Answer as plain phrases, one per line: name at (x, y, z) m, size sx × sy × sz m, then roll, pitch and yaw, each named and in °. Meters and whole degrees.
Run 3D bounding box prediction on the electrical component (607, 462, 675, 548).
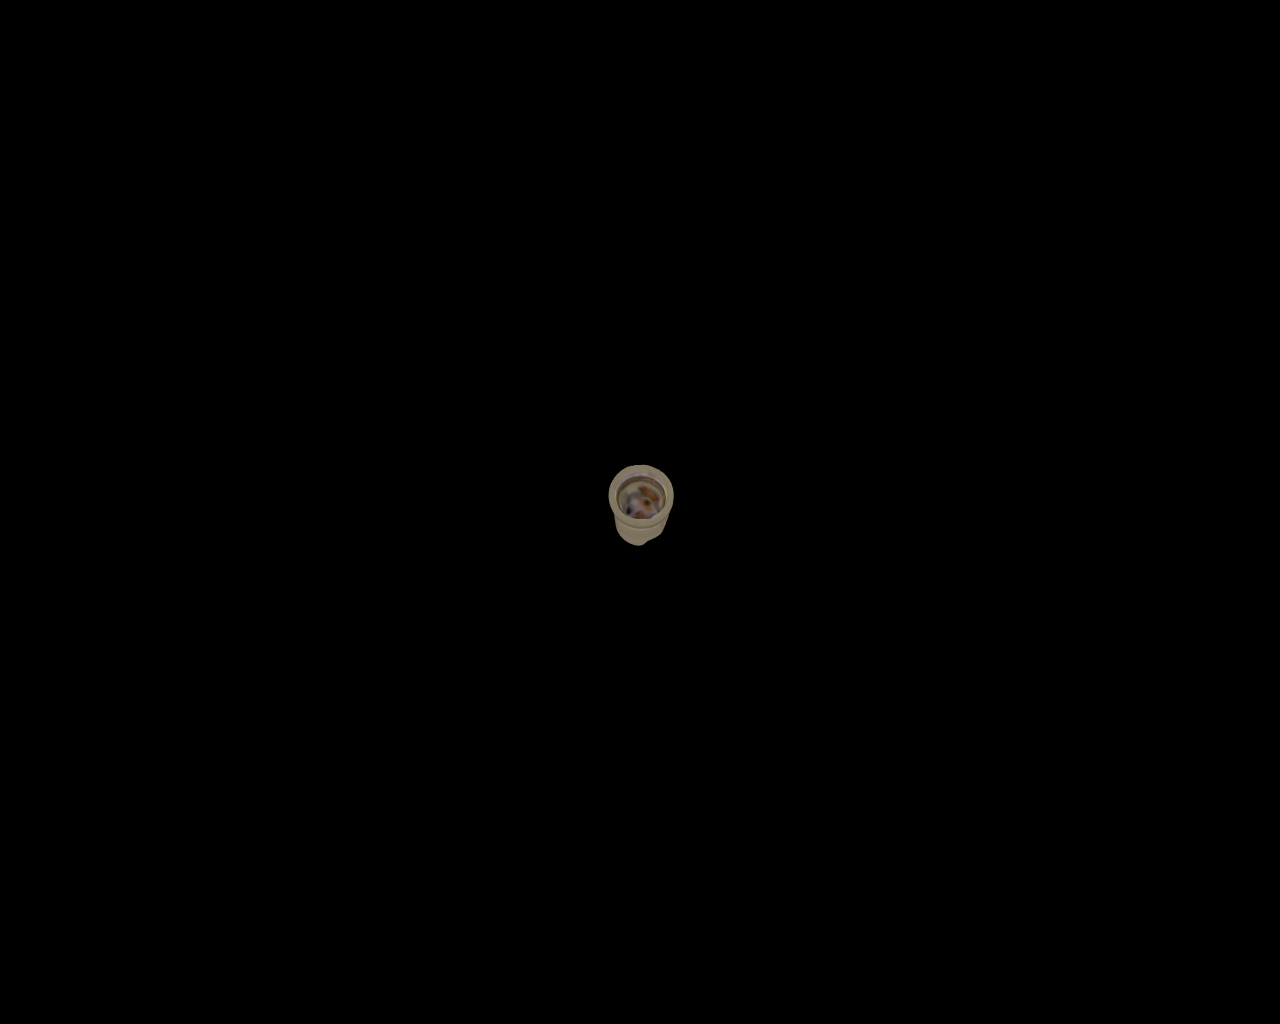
electrical component at (0.001, -0.003, 0.650) m, size 0.040 × 0.040 × 0.046 m, roll 0°, pitch -25°, yaw 0°
